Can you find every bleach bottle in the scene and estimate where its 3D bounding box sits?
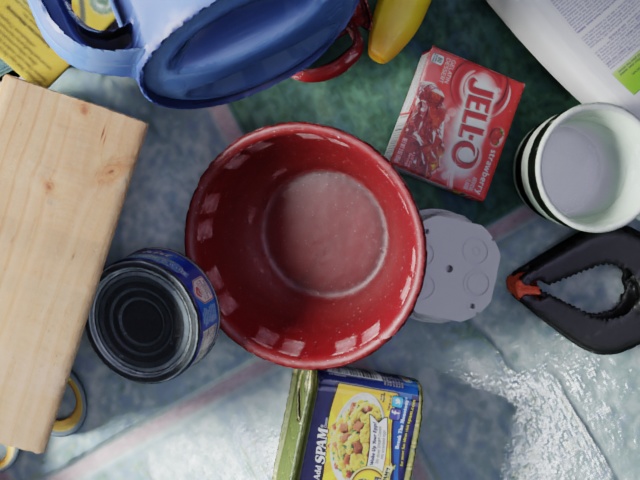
[{"bbox_3d":[0.203,-0.131,0.747,0.102,0.068,0.251,-40,100,-5],"label":"bleach bottle"}]

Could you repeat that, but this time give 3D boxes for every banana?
[{"bbox_3d":[0.054,-0.222,0.731,0.069,0.037,0.198,-9,93,-8],"label":"banana"}]

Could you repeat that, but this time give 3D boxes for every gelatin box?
[{"bbox_3d":[0.094,-0.081,0.746,0.073,0.030,0.089,21,89,-10],"label":"gelatin box"}]

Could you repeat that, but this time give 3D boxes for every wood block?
[{"bbox_3d":[-0.185,0.015,0.658,0.090,0.091,0.206,18,83,-16],"label":"wood block"}]

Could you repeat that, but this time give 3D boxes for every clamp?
[{"bbox_3d":[0.242,0.027,0.769,0.210,0.036,0.164,9,94,-7],"label":"clamp"}]

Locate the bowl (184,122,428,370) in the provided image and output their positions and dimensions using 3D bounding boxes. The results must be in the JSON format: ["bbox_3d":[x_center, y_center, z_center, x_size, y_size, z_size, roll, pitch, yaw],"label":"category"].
[{"bbox_3d":[-0.005,0.001,0.703,0.162,0.055,0.162,3,102,16],"label":"bowl"}]

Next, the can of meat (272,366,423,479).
[{"bbox_3d":[0.019,0.136,0.728,0.084,0.057,0.102,11,91,-12],"label":"can of meat"}]

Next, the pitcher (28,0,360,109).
[{"bbox_3d":[-0.091,-0.203,0.597,0.145,0.149,0.243,-30,76,20],"label":"pitcher"}]

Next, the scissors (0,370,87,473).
[{"bbox_3d":[-0.208,0.054,0.708,0.096,0.016,0.202,-4,93,-11],"label":"scissors"}]

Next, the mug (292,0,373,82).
[{"bbox_3d":[-0.018,-0.149,0.691,0.081,0.093,0.117,-30,69,-2],"label":"mug"}]

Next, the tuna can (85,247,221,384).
[{"bbox_3d":[-0.110,0.050,0.696,0.086,0.033,0.086,4,103,18],"label":"tuna can"}]
